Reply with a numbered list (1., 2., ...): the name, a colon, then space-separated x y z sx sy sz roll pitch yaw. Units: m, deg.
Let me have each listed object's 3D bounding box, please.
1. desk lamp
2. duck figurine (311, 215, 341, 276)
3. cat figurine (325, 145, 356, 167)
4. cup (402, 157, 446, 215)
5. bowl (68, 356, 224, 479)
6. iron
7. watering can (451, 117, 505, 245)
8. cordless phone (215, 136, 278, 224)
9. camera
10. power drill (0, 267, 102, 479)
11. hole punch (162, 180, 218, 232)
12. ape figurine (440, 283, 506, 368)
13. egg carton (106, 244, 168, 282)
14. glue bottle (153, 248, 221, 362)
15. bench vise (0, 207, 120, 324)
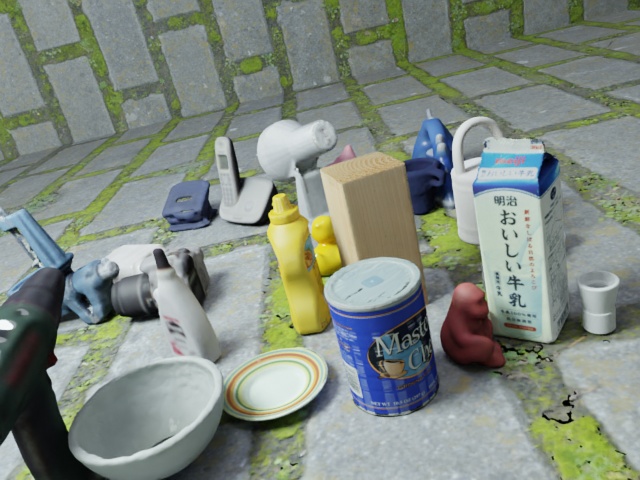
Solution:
1. desk lamp: -0.014 -0.127 1.099 0.118 0.214 0.202 -29 27 -30
2. duck figurine: 0.009 0.003 0.953 0.077 0.086 0.105 -3 26 24
3. cat figurine: 0.081 -0.142 1.201 0.127 0.118 0.067 -6 25 17
4. cup: 0.193 -0.095 1.061 0.092 0.095 0.117 -27 27 -28
5. bowl: -0.175 0.203 0.618 0.167 0.075 0.167 -12 23 5
6. iron: 0.241 -0.173 1.151 0.118 0.142 0.258 -11 23 7
7. watering can: 0.263 -0.097 0.901 0.101 0.194 0.172 -30 28 -33
8. cordless phone: -0.166 -0.128 1.223 0.147 0.185 0.094 7 31 39
9. camera: -0.264 0.068 0.940 0.136 0.101 0.143 -12 23 5
10. power drill: -0.293 0.164 0.602 0.075 0.209 0.229 -12 23 4
11. hole punch: -0.298 -0.079 1.306 0.108 0.091 0.101 -7 24 16
12. ape figurine: 0.172 0.092 0.653 0.075 0.092 0.078 3 29 34
13. egg carton: -0.342 0.056 1.050 0.150 0.069 0.107 -2 26 26
14. glue bottle: -0.189 0.088 0.761 0.077 0.173 0.037 4 29 35
15. bench vise: -0.440 0.034 0.964 0.207 0.220 0.121 -14 23 -1
